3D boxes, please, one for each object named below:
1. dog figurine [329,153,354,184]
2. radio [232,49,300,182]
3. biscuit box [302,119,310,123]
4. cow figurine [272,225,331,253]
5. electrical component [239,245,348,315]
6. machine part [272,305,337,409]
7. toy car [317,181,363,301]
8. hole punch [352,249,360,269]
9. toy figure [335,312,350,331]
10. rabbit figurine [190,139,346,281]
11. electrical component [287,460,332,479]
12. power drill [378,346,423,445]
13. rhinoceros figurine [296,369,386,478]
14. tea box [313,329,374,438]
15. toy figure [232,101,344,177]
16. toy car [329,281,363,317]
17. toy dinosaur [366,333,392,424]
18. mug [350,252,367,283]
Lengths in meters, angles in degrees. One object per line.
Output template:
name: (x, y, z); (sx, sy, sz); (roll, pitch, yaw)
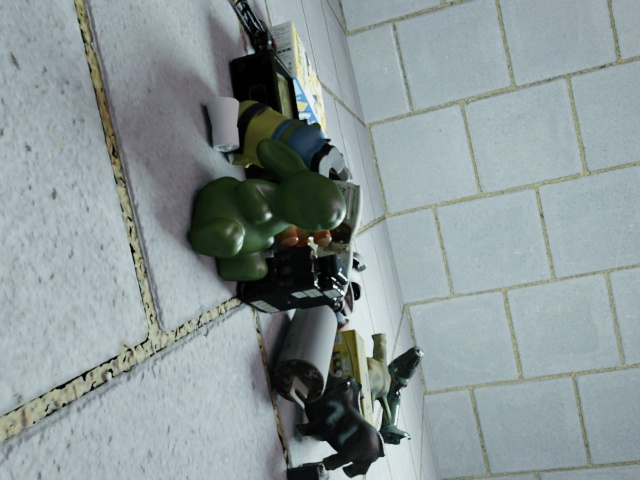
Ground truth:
dog figurine: (0.020, -0.112, 1.048); (0.172, 0.121, 0.190); (63, 14, 15)
radio: (-0.079, -0.187, 0.889); (0.131, 0.073, 0.229); (31, 48, -74)
biscuit box: (-0.025, -0.200, 1.163); (0.202, 0.063, 0.059); (24, 55, -75)
cow figurine: (-0.040, -0.017, 0.799); (0.194, 0.085, 0.127); (111, -24, -65)
electrical component: (-0.031, 0.056, 0.734); (0.114, 0.134, 0.058); (50, 29, -68)
machine part: (-0.020, 0.164, 0.815); (0.243, 0.079, 0.079); (-68, 144, -66)
toy car: (0.022, 0.002, 0.880); (0.056, 0.074, 0.201); (119, -18, -83)
hole punch: (-0.002, -0.003, 0.951); (0.092, 0.142, 0.115); (151, -51, -74)
toy figure: (0.032, 0.157, 1.086); (0.058, 0.064, 0.154); (-152, -133, -70)
rabbit figurine: (-0.050, -0.037, 0.651); (0.121, 0.170, 0.159); (65, 19, -47)
electrical component: (-0.014, 0.346, 0.732); (0.119, 0.048, 0.075); (37, 42, -71)
power drill: (0.192, 0.397, 1.356); (0.232, 0.086, 0.207); (122, -22, -52)
rhinoceros figurine: (0.025, 0.261, 0.810); (0.073, 0.112, 0.191); (39, 6, -40)
tea box: (0.032, 0.248, 0.919); (0.068, 0.098, 0.170); (56, 27, -57)
toy figure: (-0.053, -0.137, 0.749); (0.082, 0.180, 0.089); (-24, 129, -47)
toy car: (0.021, 0.047, 1.027); (0.089, 0.053, 0.202); (-17, 79, -58)
toy dinosaur: (0.110, 0.306, 1.184); (0.471, 0.105, 0.198); (39, 41, -72)
mug: (0.036, 0.051, 1.121); (0.107, 0.110, 0.081); (46, 41, -41)
